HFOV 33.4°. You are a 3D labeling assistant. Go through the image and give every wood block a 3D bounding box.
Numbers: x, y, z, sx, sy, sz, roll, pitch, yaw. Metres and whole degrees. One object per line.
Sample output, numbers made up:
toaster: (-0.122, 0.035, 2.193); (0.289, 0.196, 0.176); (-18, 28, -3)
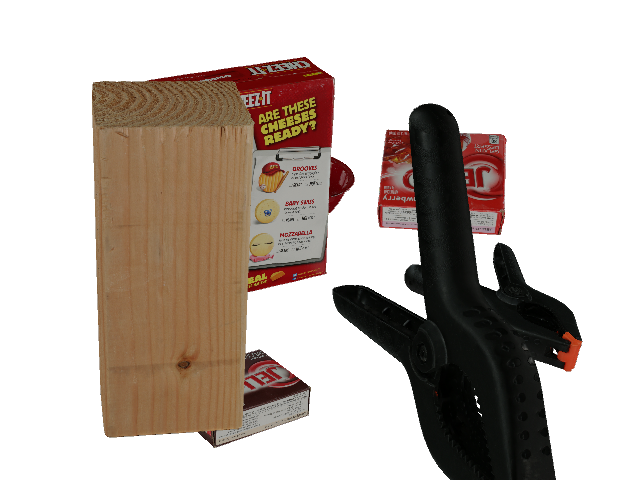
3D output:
wood block: (-0.095, 0.011, 0.671); (0.090, 0.206, 0.090); (-2, 25, -12)

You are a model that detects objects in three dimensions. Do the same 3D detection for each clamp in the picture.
clamp: (0.068, 0.045, 0.543); (0.036, 0.165, 0.210); (-6, 45, -23)
clamp: (0.171, 0.053, 0.942); (0.120, 0.039, 0.172); (-25, 44, -33)

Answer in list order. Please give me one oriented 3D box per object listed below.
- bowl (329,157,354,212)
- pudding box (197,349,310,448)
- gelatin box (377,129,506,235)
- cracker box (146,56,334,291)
bowl: (-0.042, -0.058, 1.278); (0.162, 0.055, 0.162); (5, 26, -2)
pudding box: (-0.080, 0.152, 1.043); (0.113, 0.039, 0.090); (-16, 28, -33)
gelatin box: (0.088, -0.043, 0.768); (0.089, 0.073, 0.030); (3, -37, 7)
cracker box: (-0.076, -0.055, 1.012); (0.164, 0.214, 0.072); (-13, 33, -23)
